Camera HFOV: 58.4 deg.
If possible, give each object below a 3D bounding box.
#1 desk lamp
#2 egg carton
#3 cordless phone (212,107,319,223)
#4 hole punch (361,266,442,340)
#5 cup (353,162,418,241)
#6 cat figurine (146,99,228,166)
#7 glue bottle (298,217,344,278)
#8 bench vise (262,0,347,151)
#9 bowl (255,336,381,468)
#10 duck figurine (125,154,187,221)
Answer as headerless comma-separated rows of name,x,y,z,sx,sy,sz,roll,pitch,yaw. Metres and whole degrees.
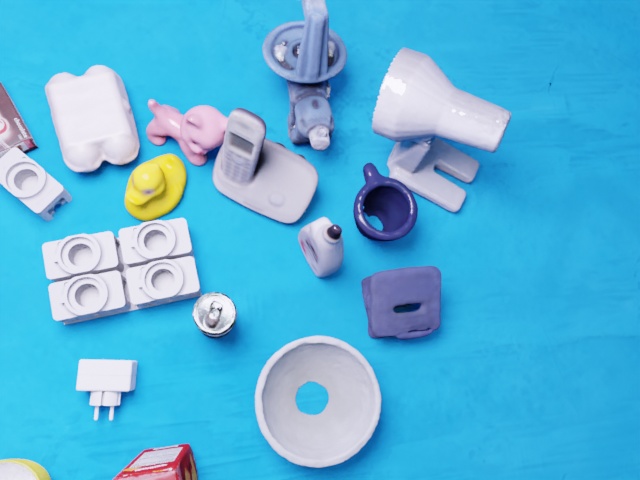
desk lamp,0.163,-0.154,0.813,0.203,0.213,0.118,28,75,-2
egg carton,-0.319,-0.172,0.810,0.107,0.069,0.150,-18,81,-13
cordless phone,-0.070,-0.103,0.777,0.147,0.185,0.094,24,75,-3
hole punch,0.121,0.091,0.816,0.109,0.091,0.101,-6,79,-11
cup,0.081,-0.047,0.837,0.092,0.095,0.118,-19,81,-13
cat figurine,-0.183,-0.161,0.806,0.128,0.117,0.067,25,75,-3
glue bottle,0.007,0.003,0.773,0.037,0.173,0.078,-29,84,-14
bench vise,-0.002,-0.242,0.801,0.121,0.219,0.207,-26,83,-14
bowl,-0.007,0.215,0.775,0.167,0.074,0.167,2,77,-9
duck figurine,-0.232,-0.082,0.797,0.077,0.086,0.105,36,75,0
